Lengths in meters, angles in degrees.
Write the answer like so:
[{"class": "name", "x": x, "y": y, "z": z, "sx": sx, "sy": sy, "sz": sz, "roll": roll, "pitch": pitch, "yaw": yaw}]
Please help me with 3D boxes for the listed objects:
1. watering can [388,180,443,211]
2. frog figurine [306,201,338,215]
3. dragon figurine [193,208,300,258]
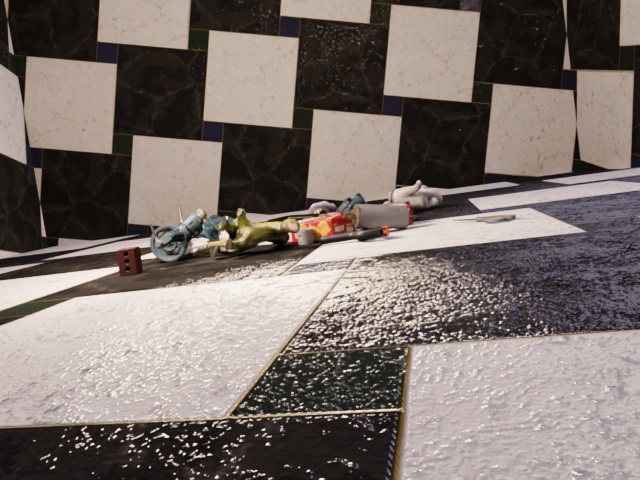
[{"class": "watering can", "x": 0.397, "y": -0.191, "z": 2.217, "sx": 0.223, "sy": 0.105, "sz": 0.345, "roll": -6, "pitch": -15, "yaw": 28}, {"class": "frog figurine", "x": 0.006, "y": -0.106, "z": 2.106, "sx": 0.137, "sy": 0.121, "sz": 0.161, "roll": -27, "pitch": 17, "yaw": 3}, {"class": "dragon figurine", "x": -0.208, "y": 0.003, "z": 1.607, "sx": 0.242, "sy": 0.124, "sz": 0.406, "roll": 10, "pitch": -20, "yaw": -36}]
